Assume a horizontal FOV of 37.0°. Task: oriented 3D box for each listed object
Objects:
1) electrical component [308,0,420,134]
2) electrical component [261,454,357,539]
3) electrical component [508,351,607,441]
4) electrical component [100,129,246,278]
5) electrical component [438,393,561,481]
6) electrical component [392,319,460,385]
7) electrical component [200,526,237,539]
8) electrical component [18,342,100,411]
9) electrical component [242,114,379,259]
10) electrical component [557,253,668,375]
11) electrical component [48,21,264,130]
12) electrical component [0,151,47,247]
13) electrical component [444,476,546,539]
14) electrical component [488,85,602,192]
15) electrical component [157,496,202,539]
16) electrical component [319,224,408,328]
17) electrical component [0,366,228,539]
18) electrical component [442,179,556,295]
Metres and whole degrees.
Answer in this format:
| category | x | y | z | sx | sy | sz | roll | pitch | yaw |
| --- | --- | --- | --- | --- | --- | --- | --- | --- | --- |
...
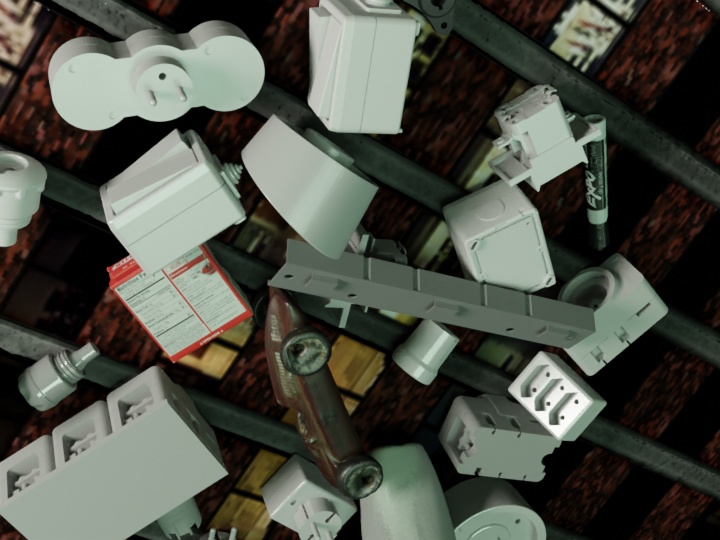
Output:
| category | x | y | z | sx | sy | sz | roll | pitch | yaw |
| --- | --- | --- | --- | --- | --- | --- | --- | --- | --- |
| electrical component | -0.002 | -0.148 | 0.739 | 0.061 | 0.061 | 0.096 | -1 | 118 | -19 |
| electrical component | -0.039 | 0.208 | 0.919 | 0.066 | 0.076 | 0.047 | 37 | 101 | -32 |
| electrical component | 0.182 | 0.113 | 0.956 | 0.047 | 0.065 | 0.077 | -52 | 150 | 13 |
| electrical component | -0.127 | -0.053 | 0.747 | 0.096 | 0.061 | 0.061 | -32 | 124 | 0 |
| electrical component | 0.122 | 0.147 | 0.954 | 0.089 | 0.055 | 0.050 | 11 | 114 | -25 |
| electrical component | 0.055 | 0.066 | 0.895 | 0.040 | 0.040 | 0.046 | 34 | 97 | -31 |
| electrical component | -0.125 | 0.253 | 0.932 | 0.066 | 0.047 | 0.076 | 4 | 116 | -23 |
| electrical component | -0.223 | 0.076 | 0.803 | 0.061 | 0.035 | 0.035 | -36 | 124 | 0 |
| electrical component | -0.037 | -0.062 | 0.754 | 0.099 | 0.099 | 0.064 | 31 | 98 | -31 |
| electrical component | 0.207 | 0.036 | 0.925 | 0.089 | 0.050 | 0.056 | -41 | 124 | 6 |
| electrical component | -0.130 | -0.122 | 0.701 | 0.138 | 0.073 | 0.052 | -11 | 121 | -14 |
| electrical component | -0.238 | -0.046 | 0.724 | 0.048 | 0.048 | 0.062 | 3 | 124 | -21 |
| electrical component | 0.111 | 0.242 | 1.001 | 0.108 | 0.060 | 0.108 | -9 | 121 | -15 |
| electrical component | 0.137 | -0.103 | 0.826 | 0.081 | 0.042 | 0.063 | -30 | 122 | -2 |
| electrical component | -0.155 | 0.196 | 0.894 | 0.040 | 0.040 | 0.046 | -21 | 129 | -8 |
| electrical component | 0.000 | 0.000 | 0.836 | 0.064 | 0.042 | 0.081 | 2 | 118 | -24 |
| electrical component | -0.194 | 0.154 | 0.841 | 0.150 | 0.061 | 0.089 | -32 | 124 | 0 |
| electrical component | 0.111 | -0.017 | 0.858 | 0.062 | 0.061 | 0.096 | -25 | 130 | -3 |
